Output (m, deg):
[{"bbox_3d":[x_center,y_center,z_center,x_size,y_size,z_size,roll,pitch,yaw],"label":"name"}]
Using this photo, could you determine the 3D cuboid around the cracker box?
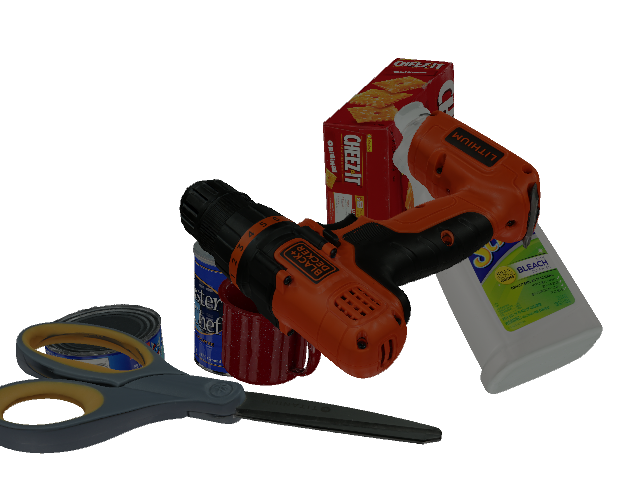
[{"bbox_3d":[0.074,-0.071,1.046,0.072,0.164,0.213,8,27,21],"label":"cracker box"}]

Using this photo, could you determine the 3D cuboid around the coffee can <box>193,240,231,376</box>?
[{"bbox_3d":[-0.095,0.071,1.230,0.103,0.140,0.103,2,21,-1],"label":"coffee can"}]

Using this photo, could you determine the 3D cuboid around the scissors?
[{"bbox_3d":[-0.059,0.076,0.455,0.202,0.016,0.096,15,30,24],"label":"scissors"}]

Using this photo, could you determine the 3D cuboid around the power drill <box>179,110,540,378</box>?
[{"bbox_3d":[0.028,-0.013,0.664,0.187,0.057,0.185,-31,51,-27],"label":"power drill"}]

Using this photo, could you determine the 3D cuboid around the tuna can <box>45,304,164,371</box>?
[{"bbox_3d":[-0.157,0.079,0.781,0.086,0.034,0.086,-4,19,1],"label":"tuna can"}]

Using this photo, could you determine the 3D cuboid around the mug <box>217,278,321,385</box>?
[{"bbox_3d":[-0.044,0.088,1.010,0.117,0.081,0.093,25,32,36],"label":"mug"}]

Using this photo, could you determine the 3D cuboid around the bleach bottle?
[{"bbox_3d":[0.121,-0.007,0.867,0.102,0.251,0.068,-19,-26,-18],"label":"bleach bottle"}]
